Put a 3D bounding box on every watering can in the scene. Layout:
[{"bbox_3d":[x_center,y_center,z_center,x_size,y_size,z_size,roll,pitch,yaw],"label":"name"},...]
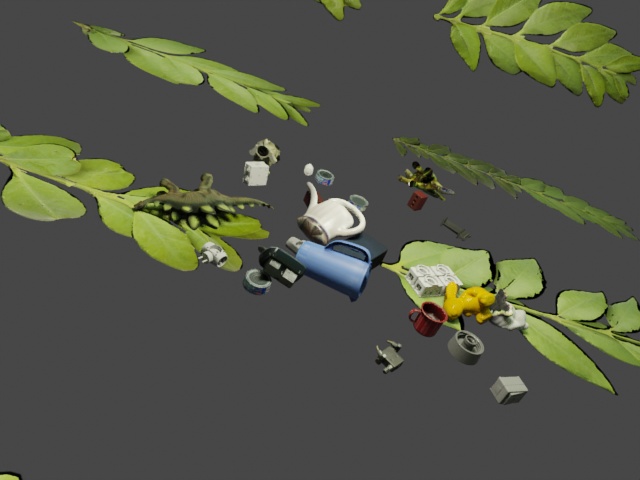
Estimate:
[{"bbox_3d":[0.006,-0.098,1.938,0.227,0.101,0.352,-33,50,-29],"label":"watering can"}]

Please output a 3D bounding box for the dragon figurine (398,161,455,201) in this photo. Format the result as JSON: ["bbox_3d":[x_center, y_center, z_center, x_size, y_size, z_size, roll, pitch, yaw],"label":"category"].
[{"bbox_3d":[0.531,-0.257,2.466,0.240,0.121,0.416,26,11,-45],"label":"dragon figurine"}]

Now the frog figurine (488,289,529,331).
[{"bbox_3d":[0.672,0.274,1.857,0.157,0.122,0.140,46,7,-34],"label":"frog figurine"}]
